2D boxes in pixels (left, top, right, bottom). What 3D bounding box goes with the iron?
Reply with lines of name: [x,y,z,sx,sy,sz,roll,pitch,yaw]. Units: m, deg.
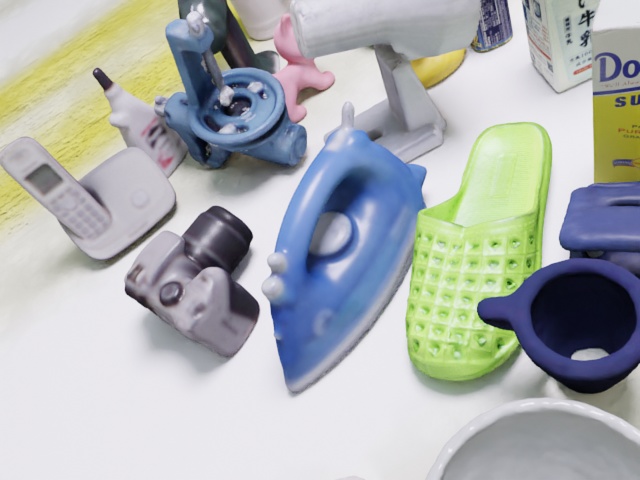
iron: [0.005,0.002,0.539,0.118,0.142,0.258,10,61,33]

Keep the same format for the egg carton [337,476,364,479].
egg carton: [0.002,0.247,0.403,0.150,0.070,0.107,-46,48,-11]

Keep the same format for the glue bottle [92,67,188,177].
glue bottle: [-0.247,-0.162,0.774,0.037,0.174,0.078,11,62,34]

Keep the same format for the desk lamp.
desk lamp: [0.071,-0.189,0.601,0.203,0.214,0.117,-29,48,5]

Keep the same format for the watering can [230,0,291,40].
watering can: [-0.105,-0.421,0.882,0.172,0.195,0.101,-8,53,22]

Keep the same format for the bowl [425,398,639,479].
bowl: [0.151,0.193,0.364,0.167,0.075,0.167,-14,51,18]

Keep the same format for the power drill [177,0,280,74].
power drill: [-0.134,-0.308,0.801,0.075,0.209,0.229,-18,49,14]

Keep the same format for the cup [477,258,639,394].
cup: [0.181,0.074,0.425,0.117,0.095,0.092,2,57,29]

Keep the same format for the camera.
camera: [-0.128,0.030,0.615,0.142,0.101,0.137,22,68,37]

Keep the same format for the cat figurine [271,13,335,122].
cat figurine: [-0.038,-0.244,0.765,0.067,0.118,0.128,23,69,38]

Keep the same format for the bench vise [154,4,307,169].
bench vise: [-0.141,-0.168,0.691,0.206,0.220,0.121,-7,53,23]

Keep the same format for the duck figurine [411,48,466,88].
duck figurine: [0.123,-0.243,0.702,0.104,0.086,0.077,-25,48,8]

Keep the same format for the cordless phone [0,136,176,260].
cordless phone: [-0.286,-0.075,0.720,0.147,0.186,0.093,-41,48,-6]

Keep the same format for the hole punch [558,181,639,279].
hole punch: [0.248,-0.009,0.456,0.108,0.091,0.101,2,57,29]
